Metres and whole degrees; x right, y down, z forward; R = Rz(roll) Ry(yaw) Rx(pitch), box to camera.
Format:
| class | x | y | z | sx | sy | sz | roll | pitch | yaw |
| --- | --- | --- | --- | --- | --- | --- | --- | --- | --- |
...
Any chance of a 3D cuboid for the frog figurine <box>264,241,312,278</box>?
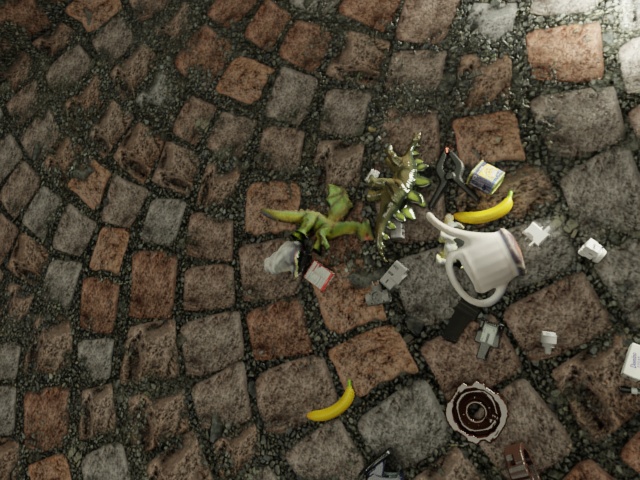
| class | x | y | z | sx | sy | sz | roll | pitch | yaw |
| --- | --- | --- | --- | --- | --- | --- | --- | --- | --- |
| frog figurine | -0.129 | 0.062 | 1.808 | 0.159 | 0.120 | 0.140 | 7 | 56 | 29 |

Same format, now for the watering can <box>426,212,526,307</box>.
| class | x | y | z | sx | sy | sz | roll | pitch | yaw |
| --- | --- | --- | --- | --- | --- | --- | --- | --- | --- |
| watering can | 0.473 | 0.035 | 1.536 | 0.223 | 0.105 | 0.345 | -26 | 100 | 8 |

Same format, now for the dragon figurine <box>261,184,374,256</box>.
| class | x | y | z | sx | sy | sz | roll | pitch | yaw |
| --- | --- | --- | --- | --- | --- | --- | --- | --- | --- |
| dragon figurine | 0.006 | -0.091 | 1.813 | 0.414 | 0.120 | 0.245 | 33 | 76 | 22 |
